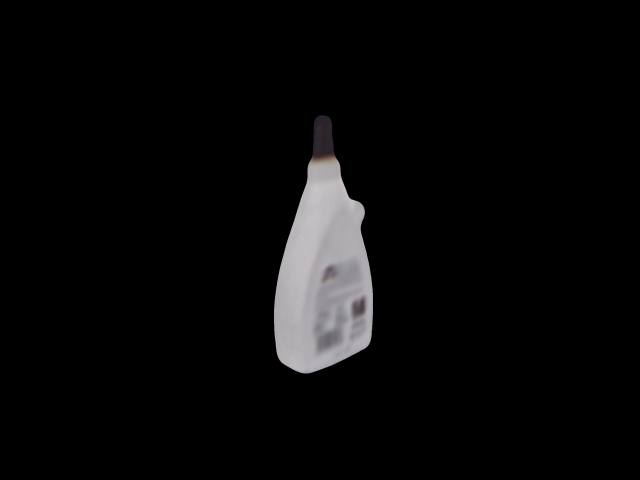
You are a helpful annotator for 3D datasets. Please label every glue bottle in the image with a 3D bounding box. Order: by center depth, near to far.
[{"bbox_3d":[0.004,0.001,0.400,0.078,0.173,0.037,-14,20,-41],"label":"glue bottle"}]
